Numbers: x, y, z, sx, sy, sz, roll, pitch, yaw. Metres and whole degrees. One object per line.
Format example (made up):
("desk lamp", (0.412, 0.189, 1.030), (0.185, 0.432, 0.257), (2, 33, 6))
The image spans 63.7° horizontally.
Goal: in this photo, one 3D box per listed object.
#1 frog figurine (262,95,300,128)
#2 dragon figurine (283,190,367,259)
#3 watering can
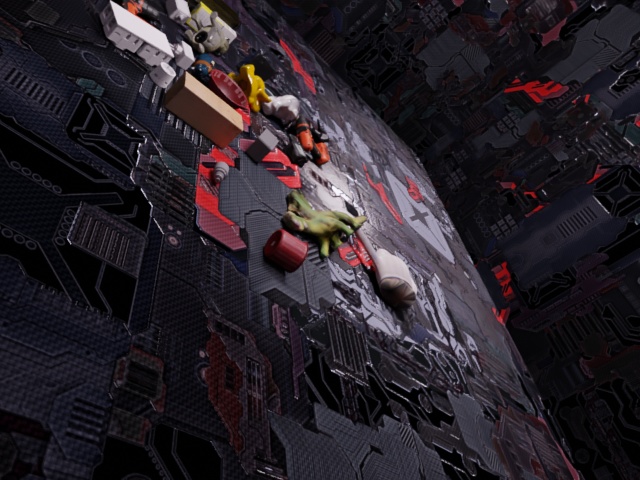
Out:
("frog figurine", (-0.162, -0.522, 1.995), (0.158, 0.123, 0.138), (30, -4, -27))
("dragon figurine", (0.005, -0.083, 1.641), (0.243, 0.120, 0.416), (43, 26, 3))
("watering can", (0.227, 0.103, 1.784), (0.344, 0.103, 0.229), (41, 24, -24))
